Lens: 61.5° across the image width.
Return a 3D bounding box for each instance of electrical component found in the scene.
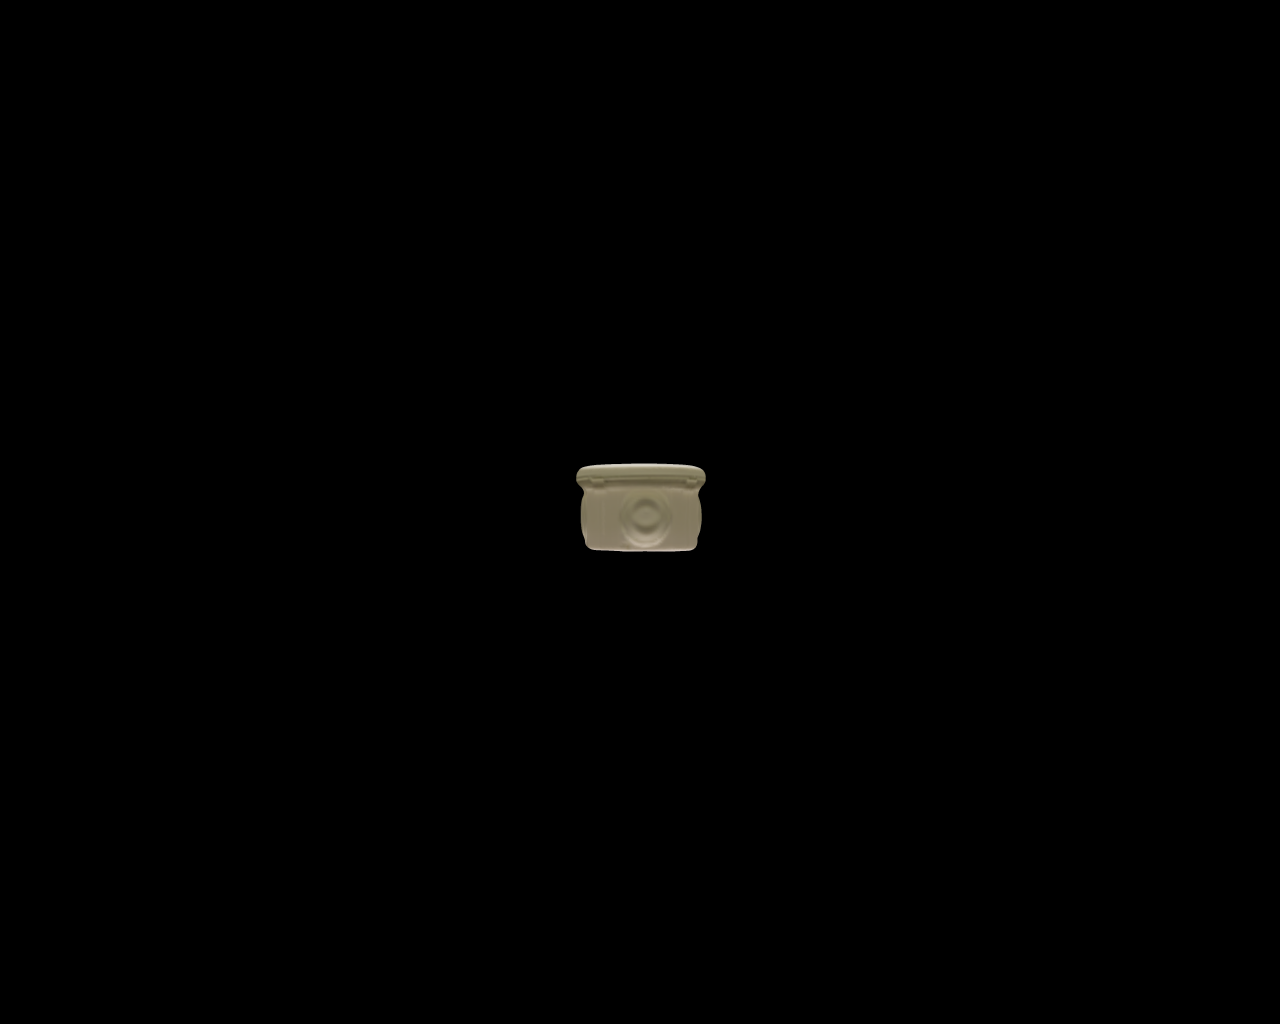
[{"bbox_3d":[0.001,-0.003,0.650,0.080,0.051,0.080,0,0,0],"label":"electrical component"}]
